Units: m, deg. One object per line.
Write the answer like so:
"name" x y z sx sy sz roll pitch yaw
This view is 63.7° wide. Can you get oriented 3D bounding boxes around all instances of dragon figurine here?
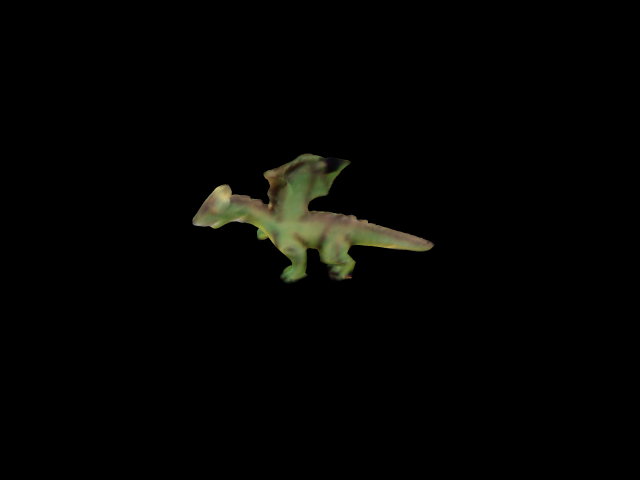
"dragon figurine" 0.003 -0.043 0.850 0.410 0.125 0.237 -5 -36 -4
